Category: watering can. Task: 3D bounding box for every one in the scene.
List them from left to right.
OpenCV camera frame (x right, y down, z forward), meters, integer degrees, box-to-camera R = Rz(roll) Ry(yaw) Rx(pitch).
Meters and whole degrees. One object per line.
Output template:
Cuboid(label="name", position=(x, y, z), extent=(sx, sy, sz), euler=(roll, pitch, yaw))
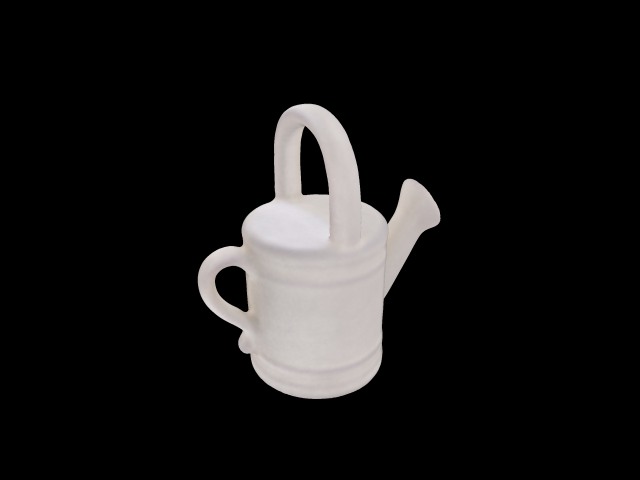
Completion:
Cuboid(label="watering can", position=(0.003, 0.001, 0.402), extent=(0.100, 0.194, 0.173), euler=(22, 34, 36))
